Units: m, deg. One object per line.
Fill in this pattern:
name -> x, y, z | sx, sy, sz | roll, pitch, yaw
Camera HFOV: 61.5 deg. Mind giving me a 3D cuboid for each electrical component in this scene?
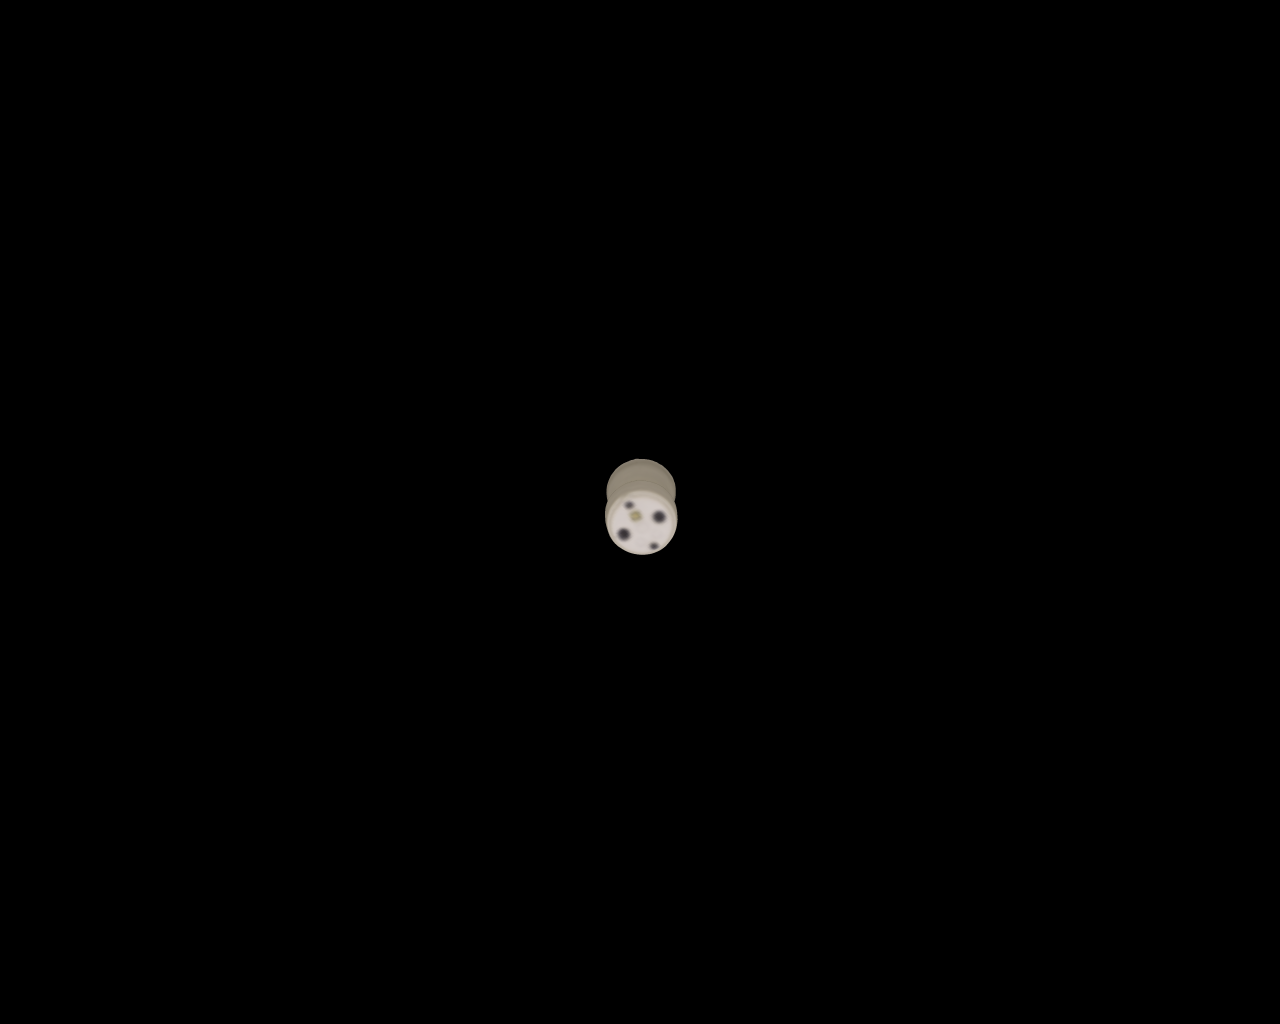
electrical component -> 0.001, -0.003, 0.650 | 0.045, 0.044, 0.055 | 0, 23, 0
